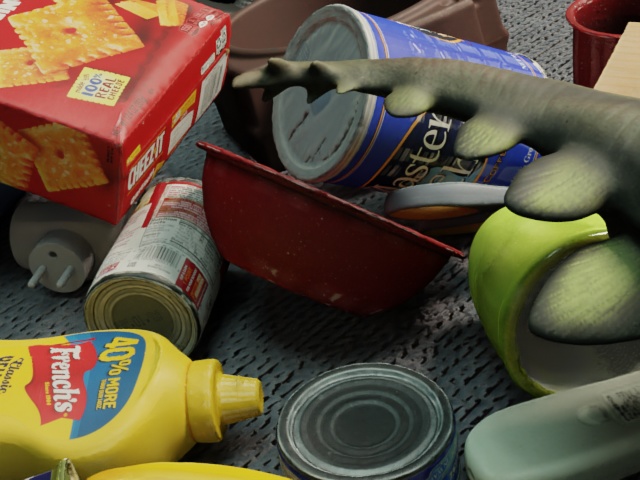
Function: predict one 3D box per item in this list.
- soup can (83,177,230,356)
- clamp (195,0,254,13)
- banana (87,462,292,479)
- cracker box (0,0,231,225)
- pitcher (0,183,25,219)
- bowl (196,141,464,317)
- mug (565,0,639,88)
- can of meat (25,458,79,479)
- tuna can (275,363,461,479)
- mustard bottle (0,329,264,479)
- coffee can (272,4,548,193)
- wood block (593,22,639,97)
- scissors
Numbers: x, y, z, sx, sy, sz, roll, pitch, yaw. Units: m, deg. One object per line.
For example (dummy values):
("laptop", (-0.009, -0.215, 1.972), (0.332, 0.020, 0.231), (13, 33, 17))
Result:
("soup can", (-0.089, 0.018, 0.620), (0.068, 0.068, 0.102), (-1, 33, 11))
("clamp", (-0.056, -0.202, 0.954), (0.171, 0.039, 0.120), (21, 28, 5))
("banana", (-0.002, 0.127, 0.436), (0.198, 0.037, 0.069), (18, 12, 25))
("cracker box", (-0.183, -0.114, 0.664), (0.214, 0.072, 0.164), (21, 43, 7))
("pitcher", (-0.273, -0.048, 0.725), (0.145, 0.149, 0.242), (19, 40, 2))
("bowl", (-0.004, 0.001, 0.596), (0.162, 0.055, 0.162), (23, 1, -1))
("mug", (0.233, -0.129, 0.761), (0.117, 0.081, 0.093), (-19, 34, -15))
("can of meat", (-0.135, 0.138, 0.432), (0.084, 0.057, 0.102), (-17, 10, -9))
("tuna can", (0.022, 0.097, 0.503), (0.086, 0.034, 0.086), (-6, 32, 4))
("mustard bottle", (-0.124, 0.085, 0.532), (0.191, 0.058, 0.096), (-4, 32, 5))
("coffee can", (0.056, -0.076, 0.645), (0.140, 0.103, 0.103), (7, 22, -32))
("wood block", (0.259, -0.053, 0.585), (0.206, 0.090, 0.090), (14, 66, 42))
("scissors", (0.118, -0.027, 0.588), (0.096, 0.016, 0.202), (8, -15, -38))
